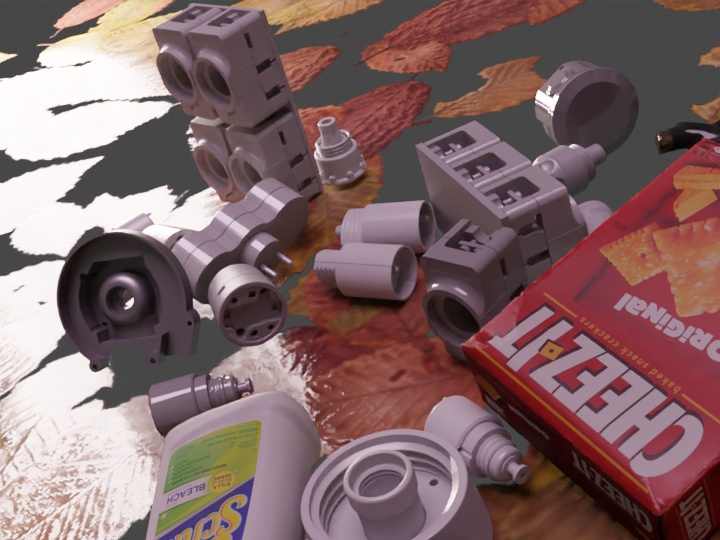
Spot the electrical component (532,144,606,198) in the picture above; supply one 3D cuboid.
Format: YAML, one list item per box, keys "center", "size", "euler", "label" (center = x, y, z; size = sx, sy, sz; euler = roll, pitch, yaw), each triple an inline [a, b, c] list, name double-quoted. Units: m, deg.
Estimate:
- center: [0.176, -0.084, 0.894]
  size: [0.062, 0.043, 0.043]
  euler: [-29, 34, -18]
  label: "electrical component"

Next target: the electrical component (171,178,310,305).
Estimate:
- center: [-0.091, -0.018, 0.921]
  size: [0.074, 0.052, 0.138]
  euler: [33, 56, 26]
  label: "electrical component"

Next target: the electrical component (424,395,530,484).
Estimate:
- center: [0.073, 0.107, 0.659]
  size: [0.040, 0.040, 0.078]
  euler: [-33, 35, -22]
  label: "electrical component"

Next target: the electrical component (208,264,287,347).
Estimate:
- center: [-0.091, 0.026, 0.852]
  size: [0.055, 0.055, 0.047]
  euler: [-26, 29, -11]
  label: "electrical component"

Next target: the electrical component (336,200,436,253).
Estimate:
- center: [0.018, -0.034, 0.897]
  size: [0.081, 0.043, 0.043]
  euler: [-2, 36, 23]
  label: "electrical component"

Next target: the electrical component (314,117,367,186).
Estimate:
- center: [-0.023, -0.114, 1.020]
  size: [0.048, 0.062, 0.048]
  euler: [-13, 33, 9]
  label: "electrical component"

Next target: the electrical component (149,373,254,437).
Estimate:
- center: [-0.115, 0.094, 0.775]
  size: [0.078, 0.040, 0.040]
  euler: [-16, 32, 4]
  label: "electrical component"

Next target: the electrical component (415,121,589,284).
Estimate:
- center: [0.109, -0.045, 0.823]
  size: [0.062, 0.089, 0.150]
  euler: [-25, 33, -9]
  label: "electrical component"

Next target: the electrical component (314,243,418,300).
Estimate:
- center: [0.000, 0.000, 0.855]
  size: [0.081, 0.043, 0.043]
  euler: [4, 38, 31]
  label: "electrical component"

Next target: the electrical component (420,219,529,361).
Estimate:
- center: [0.081, 0.020, 0.741]
  size: [0.050, 0.089, 0.056]
  euler: [15, 45, 41]
  label: "electrical component"

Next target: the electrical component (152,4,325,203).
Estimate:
- center: [-0.115, -0.145, 0.996]
  size: [0.105, 0.186, 0.060]
  euler: [18, 47, 43]
  label: "electrical component"

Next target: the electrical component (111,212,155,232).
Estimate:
- center: [-0.220, -0.022, 1.002]
  size: [0.078, 0.040, 0.040]
  euler: [-34, 36, -23]
  label: "electrical component"

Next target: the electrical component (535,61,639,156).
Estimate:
- center: [0.196, -0.140, 0.936]
  size: [0.080, 0.080, 0.051]
  euler: [-22, 27, -5]
  label: "electrical component"

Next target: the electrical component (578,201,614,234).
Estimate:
- center: [0.180, -0.024, 0.806]
  size: [0.040, 0.040, 0.046]
  euler: [-22, 38, -6]
  label: "electrical component"

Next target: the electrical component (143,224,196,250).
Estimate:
- center: [-0.167, -0.013, 0.948]
  size: [0.055, 0.055, 0.047]
  euler: [-39, 34, -29]
  label: "electrical component"

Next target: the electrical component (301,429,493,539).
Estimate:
- center: [0.018, 0.139, 0.621]
  size: [0.108, 0.060, 0.108]
  euler: [-13, 33, 9]
  label: "electrical component"

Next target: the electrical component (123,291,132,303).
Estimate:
- center: [-0.225, 0.023, 0.937]
  size: [0.040, 0.040, 0.046]
  euler: [8, 35, 35]
  label: "electrical component"
